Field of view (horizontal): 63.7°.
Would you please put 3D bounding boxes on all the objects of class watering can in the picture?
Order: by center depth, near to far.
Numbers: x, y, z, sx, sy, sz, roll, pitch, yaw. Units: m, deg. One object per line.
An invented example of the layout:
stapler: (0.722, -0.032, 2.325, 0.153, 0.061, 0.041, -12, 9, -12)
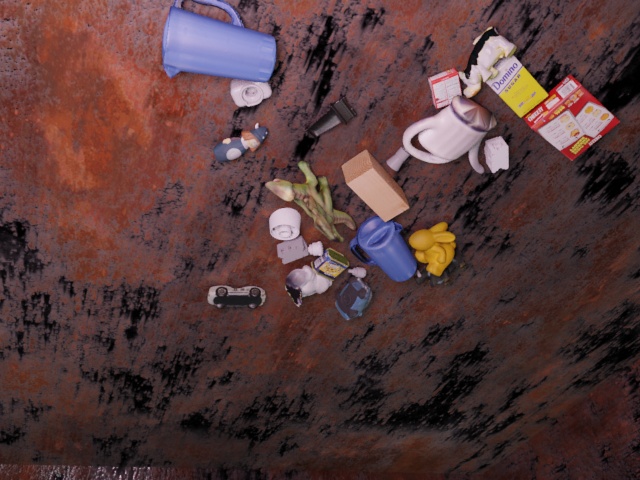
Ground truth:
watering can: (0.393, -0.281, 1.424, 0.347, 0.106, 0.220, 9, 145, -32)

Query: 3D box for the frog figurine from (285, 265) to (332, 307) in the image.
frog figurine: (-0.036, 0.140, 1.774, 0.161, 0.124, 0.134, -34, 137, -28)

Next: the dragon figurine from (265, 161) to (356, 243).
dragon figurine: (0.004, -0.074, 1.460, 0.121, 0.248, 0.405, -41, 126, 21)
